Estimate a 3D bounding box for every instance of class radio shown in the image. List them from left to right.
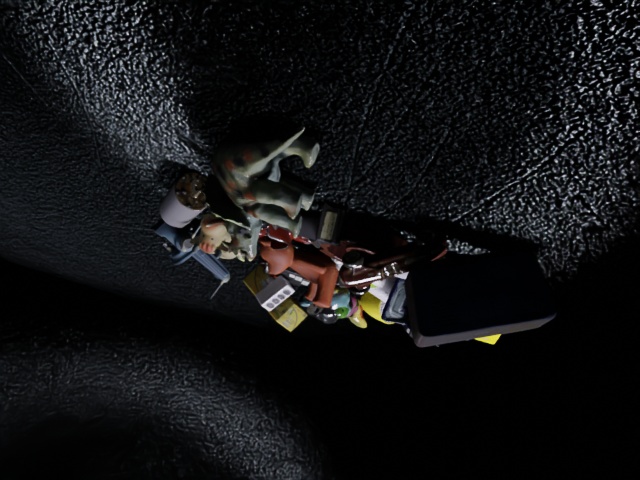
[{"bbox_3d":[0.262,0.095,0.909,0.230,0.131,0.073,-8,158,-4],"label":"radio"}]

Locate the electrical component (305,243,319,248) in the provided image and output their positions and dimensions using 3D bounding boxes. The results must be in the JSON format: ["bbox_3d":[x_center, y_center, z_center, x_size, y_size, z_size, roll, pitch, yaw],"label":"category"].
[{"bbox_3d":[-0.002,-0.003,1.142,0.094,0.021,0.063,6,157,31],"label":"electrical component"}]

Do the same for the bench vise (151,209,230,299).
[{"bbox_3d":[-0.299,0.024,1.304,0.240,0.129,0.224,48,157,-25],"label":"bench vise"}]

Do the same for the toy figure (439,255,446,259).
[{"bbox_3d":[0.249,0.058,1.039,0.154,0.058,0.064,23,154,-1],"label":"toy figure"}]

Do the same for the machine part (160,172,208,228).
[{"bbox_3d":[-0.274,-0.078,1.091,0.079,0.079,0.243,25,159,-20],"label":"machine part"}]

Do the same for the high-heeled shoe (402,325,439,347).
[{"bbox_3d":[0.286,0.194,1.413,0.145,0.086,0.248,43,150,21],"label":"high-heeled shoe"}]

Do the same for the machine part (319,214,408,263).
[{"bbox_3d":[0.085,0.012,1.056,0.179,0.056,0.179,16,162,5],"label":"machine part"}]

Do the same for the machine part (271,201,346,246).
[{"bbox_3d":[-0.024,-0.034,0.990,0.139,0.084,0.039,9,-177,15],"label":"machine part"}]

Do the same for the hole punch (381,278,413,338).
[{"bbox_3d":[0.205,0.142,1.174,0.092,0.142,0.115,24,-169,30],"label":"hole punch"}]

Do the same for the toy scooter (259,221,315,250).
[{"bbox_3d":[-0.101,-0.026,1.090,0.184,0.075,0.135,20,161,-20],"label":"toy scooter"}]

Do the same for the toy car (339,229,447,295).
[{"bbox_3d":[0.133,0.043,0.964,0.202,0.053,0.089,-15,129,0],"label":"toy car"}]

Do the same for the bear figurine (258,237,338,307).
[{"bbox_3d":[-0.059,0.064,1.223,0.196,0.132,0.120,17,178,-17],"label":"bear figurine"}]

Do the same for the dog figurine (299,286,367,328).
[{"bbox_3d":[0.070,0.175,1.431,0.219,0.108,0.192,24,-178,-28],"label":"dog figurine"}]

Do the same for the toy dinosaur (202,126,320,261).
[{"bbox_3d":[-0.106,-0.100,0.839,0.192,0.131,0.404,16,155,3],"label":"toy dinosaur"}]

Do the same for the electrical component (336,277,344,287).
[{"bbox_3d":[0.082,0.092,1.307,0.078,0.045,0.102,-4,179,-36],"label":"electrical component"}]

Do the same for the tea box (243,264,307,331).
[{"bbox_3d":[-0.120,0.154,1.435,0.170,0.068,0.098,45,177,35],"label":"tea box"}]

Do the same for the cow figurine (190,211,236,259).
[{"bbox_3d":[-0.215,-0.009,1.157,0.086,0.127,0.194,13,163,6],"label":"cow figurine"}]

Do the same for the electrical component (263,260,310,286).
[{"bbox_3d":[-0.073,0.069,1.354,0.134,0.058,0.115,19,163,-5],"label":"electrical component"}]
